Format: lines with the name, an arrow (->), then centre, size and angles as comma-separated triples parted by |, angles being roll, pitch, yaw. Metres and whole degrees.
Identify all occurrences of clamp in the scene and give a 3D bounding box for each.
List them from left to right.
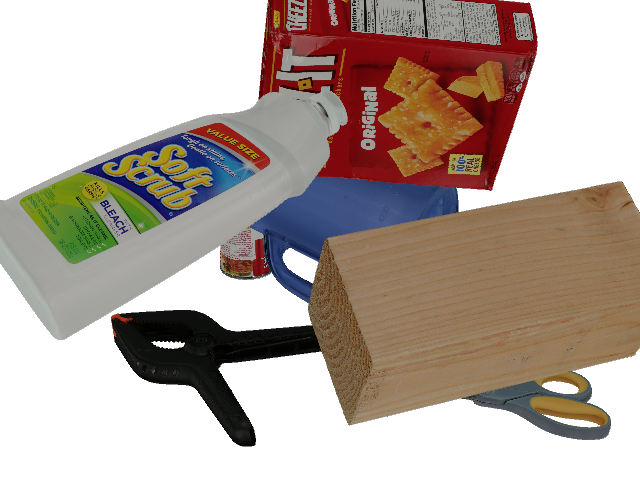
clamp -> -0.098, 0.102, 0.982 | 0.210, 0.036, 0.164 | 19, 36, 30

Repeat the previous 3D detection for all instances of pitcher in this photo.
pitcher -> 0.006, -0.029, 1.085 | 0.243, 0.145, 0.149 | 23, 27, 23

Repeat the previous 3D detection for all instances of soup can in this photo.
soup can -> -0.089, -0.013, 1.281 | 0.068, 0.102, 0.068 | 0, 26, 0

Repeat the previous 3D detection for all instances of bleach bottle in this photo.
bleach bottle -> -0.094, -0.038, 0.721 | 0.250, 0.103, 0.068 | -32, -28, -20

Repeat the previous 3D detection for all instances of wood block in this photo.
wood block -> 0.106, 0.039, 0.681 | 0.205, 0.091, 0.090 | -11, -32, -16

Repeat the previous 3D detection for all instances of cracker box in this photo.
cracker box -> 0.056, -0.123, 0.892 | 0.213, 0.072, 0.164 | 4, -39, -5

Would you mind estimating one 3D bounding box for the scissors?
scissors -> 0.155, 0.128, 0.940 | 0.202, 0.016, 0.096 | 15, 28, 13
